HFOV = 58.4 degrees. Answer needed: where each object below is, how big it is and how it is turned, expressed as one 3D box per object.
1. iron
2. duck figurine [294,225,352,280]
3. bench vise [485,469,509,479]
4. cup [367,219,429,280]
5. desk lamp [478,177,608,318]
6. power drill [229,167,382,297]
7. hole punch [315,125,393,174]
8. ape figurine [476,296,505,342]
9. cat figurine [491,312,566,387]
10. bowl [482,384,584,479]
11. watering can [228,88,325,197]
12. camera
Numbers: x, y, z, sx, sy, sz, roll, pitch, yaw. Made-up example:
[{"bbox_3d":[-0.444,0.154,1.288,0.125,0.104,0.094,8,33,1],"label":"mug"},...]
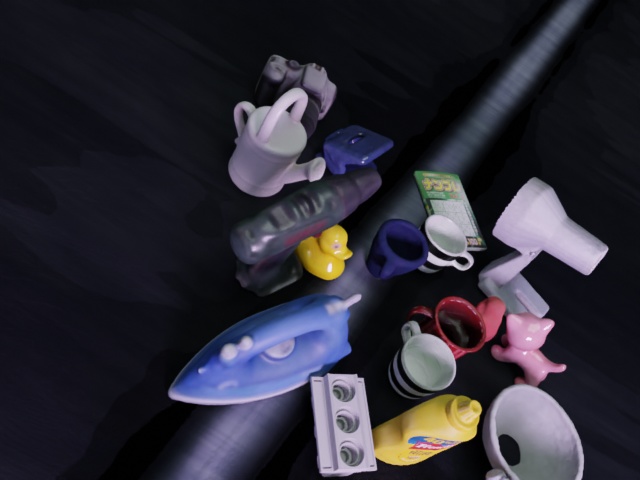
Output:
[{"bbox_3d":[-0.063,0.134,0.746,0.259,0.141,0.118,-17,68,-34],"label":"iron"},{"bbox_3d":[0.008,0.003,0.906,0.104,0.086,0.078,47,51,8],"label":"duck figurine"},{"bbox_3d":[0.284,0.388,0.704,0.207,0.219,0.122,43,50,5],"label":"bench vise"},{"bbox_3d":[0.112,0.034,0.933,0.092,0.095,0.118,36,50,-1],"label":"cup"},{"bbox_3d":[0.373,0.024,0.995,0.118,0.213,0.203,-33,77,-38],"label":"desk lamp"},{"bbox_3d":[-0.035,-0.009,0.812,0.230,0.208,0.075,-26,73,-37],"label":"power drill"},{"bbox_3d":[0.062,-0.165,1.041,0.101,0.091,0.109,46,51,8],"label":"hole punch"},{"bbox_3d":[0.276,0.125,0.958,0.078,0.092,0.076,6,57,-23],"label":"ape figurine"},{"bbox_3d":[0.347,0.174,0.945,0.067,0.117,0.127,-30,76,-38],"label":"cat figurine"},{"bbox_3d":[0.305,0.309,0.862,0.168,0.074,0.167,13,54,-19],"label":"bowl"},{"bbox_3d":[-0.065,-0.158,0.905,0.173,0.193,0.101,29,51,-7],"label":"watering can"},{"bbox_3d":[-0.044,-0.258,1.043,0.143,0.100,0.137,21,52,-13],"label":"camera"}]
